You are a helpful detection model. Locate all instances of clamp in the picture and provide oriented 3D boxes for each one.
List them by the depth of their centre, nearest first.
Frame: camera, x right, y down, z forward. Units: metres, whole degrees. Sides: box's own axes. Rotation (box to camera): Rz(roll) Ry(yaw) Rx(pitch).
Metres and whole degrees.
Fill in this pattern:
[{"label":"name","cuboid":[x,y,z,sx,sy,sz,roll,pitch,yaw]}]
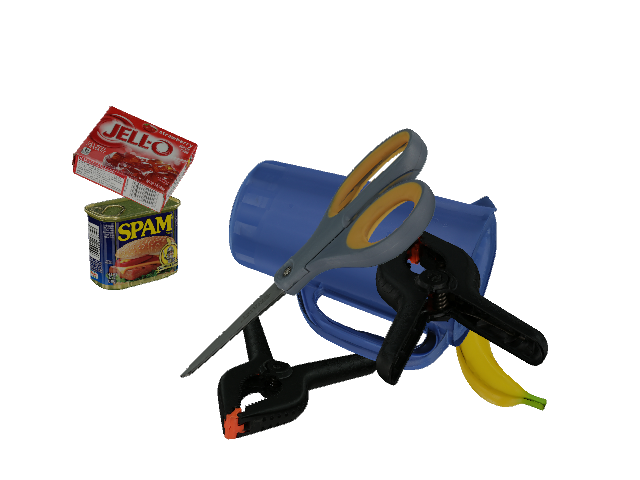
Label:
[{"label":"clamp","cuboid":[0.096,0.044,0.791,0.120,0.039,0.171,3,36,-4]},{"label":"clamp","cuboid":[-0.036,0.146,1.121,0.165,0.036,0.209,12,26,13]}]

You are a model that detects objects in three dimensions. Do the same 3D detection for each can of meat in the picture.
[{"label":"can of meat","cuboid":[-0.203,0.000,1.159,0.101,0.084,0.058,-14,25,-40]}]

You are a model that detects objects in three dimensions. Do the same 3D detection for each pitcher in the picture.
[{"label":"pitcher","cuboid":[0.036,0.012,1.008,0.243,0.145,0.149,16,21,18]}]

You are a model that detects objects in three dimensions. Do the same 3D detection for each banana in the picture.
[{"label":"banana","cuboid":[0.182,0.126,1.167,0.069,0.037,0.198,11,27,-16]}]

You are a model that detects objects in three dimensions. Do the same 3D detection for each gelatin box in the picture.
[{"label":"gelatin box","cuboid":[-0.166,-0.074,0.953,0.089,0.073,0.030,25,-44,1]}]

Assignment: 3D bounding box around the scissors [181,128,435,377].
[{"label":"scissors","cuboid":[-0.005,0.022,0.600,0.016,0.202,0.096,38,5,-28]}]
